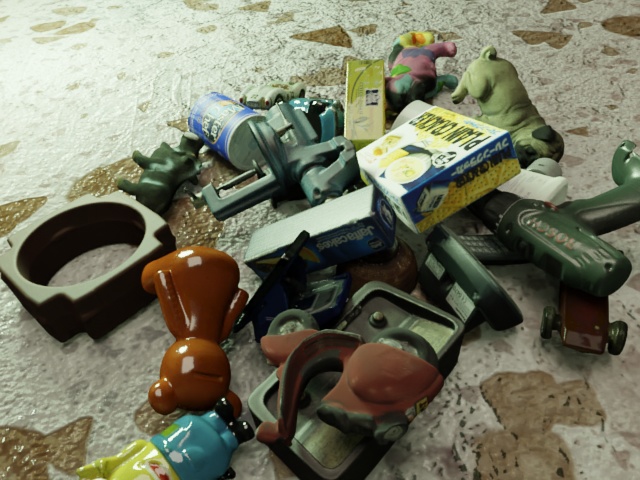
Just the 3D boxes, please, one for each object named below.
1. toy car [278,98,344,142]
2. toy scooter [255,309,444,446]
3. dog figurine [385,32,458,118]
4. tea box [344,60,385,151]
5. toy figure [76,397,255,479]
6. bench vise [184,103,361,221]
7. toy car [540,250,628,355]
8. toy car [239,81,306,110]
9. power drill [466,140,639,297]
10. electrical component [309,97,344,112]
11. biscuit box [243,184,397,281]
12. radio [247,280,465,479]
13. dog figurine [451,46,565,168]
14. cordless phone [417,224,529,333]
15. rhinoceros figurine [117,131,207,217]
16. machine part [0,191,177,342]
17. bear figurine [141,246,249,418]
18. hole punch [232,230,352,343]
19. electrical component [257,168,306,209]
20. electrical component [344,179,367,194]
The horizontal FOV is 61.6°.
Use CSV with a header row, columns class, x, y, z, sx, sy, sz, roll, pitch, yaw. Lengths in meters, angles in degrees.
class,x,y,z,sx,sy,sz,roll,pitch,yaw
toy car,-0.008,-0.201,0.974,0.162,0.109,0.103,18,23,40
toy scooter,0.014,0.137,0.493,0.184,0.075,0.135,10,45,23
dog figurine,0.166,-0.326,1.080,0.219,0.108,0.192,-33,49,-24
tea box,0.079,-0.214,0.927,0.068,0.098,0.169,-1,67,7
toy figure,-0.150,0.229,0.512,0.082,0.089,0.180,33,46,31
bench vise,-0.068,-0.088,0.781,0.241,0.128,0.224,-26,71,-3
toy car,0.321,0.068,0.656,0.089,0.053,0.202,12,41,17
toy car,-0.089,-0.287,1.070,0.074,0.056,0.202,11,23,18
power drill,0.322,-0.046,0.677,0.207,0.085,0.232,-24,45,-12
electrical component,0.003,-0.248,1.059,0.102,0.045,0.078,5,71,16
biscuit box,-0.001,-0.002,0.704,0.203,0.059,0.063,-19,38,29
radio,0.042,0.150,0.581,0.131,0.073,0.229,29,52,32
dog figurine,0.330,-0.220,0.898,0.121,0.172,0.191,-34,40,-13
cordless phone,0.233,0.044,0.686,0.184,0.088,0.147,-3,37,-25
rhinoceros figurine,-0.259,-0.116,0.909,0.112,0.073,0.190,4,46,16
machine part,-0.317,0.031,0.749,0.202,0.087,0.201,27,51,34
bear figurine,-0.150,0.112,0.638,0.120,0.132,0.196,12,67,-30
hole punch,-0.028,0.066,0.631,0.092,0.115,0.142,39,22,-6
electrical component,-0.040,-0.106,0.898,0.119,0.047,0.075,-23,45,-18
electrical component,0.059,-0.068,0.831,0.021,0.063,0.094,-18,44,-14
